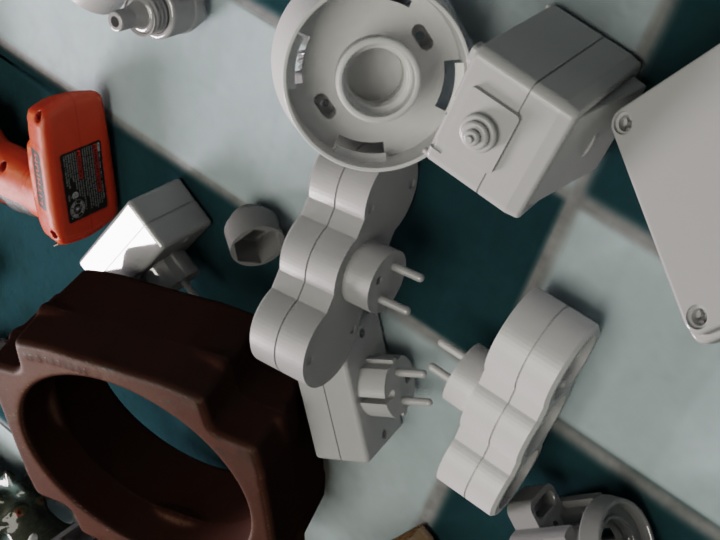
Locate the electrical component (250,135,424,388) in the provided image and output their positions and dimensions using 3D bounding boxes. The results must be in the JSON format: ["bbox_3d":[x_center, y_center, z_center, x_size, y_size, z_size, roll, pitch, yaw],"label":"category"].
[{"bbox_3d":[0.000,0.000,0.580,0.074,0.052,0.138,25,96,26],"label":"electrical component"}]

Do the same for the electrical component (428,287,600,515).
[{"bbox_3d":[0.070,0.065,0.588,0.074,0.052,0.138,33,129,20],"label":"electrical component"}]

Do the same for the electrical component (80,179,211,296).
[{"bbox_3d":[-0.132,-0.003,0.714,0.075,0.047,0.083,53,133,3],"label":"electrical component"}]

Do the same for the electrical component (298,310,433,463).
[{"bbox_3d":[0.008,0.069,0.643,0.076,0.047,0.083,0,113,31],"label":"electrical component"}]

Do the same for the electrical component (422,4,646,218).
[{"bbox_3d":[0.078,-0.068,0.482,0.061,0.096,0.061,37,131,14],"label":"electrical component"}]

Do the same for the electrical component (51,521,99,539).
[{"bbox_3d":[-0.190,0.238,0.815,0.062,0.150,0.089,6,116,37],"label":"electrical component"}]

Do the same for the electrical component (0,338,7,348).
[{"bbox_3d":[-0.334,0.094,0.892,0.050,0.089,0.055,-9,107,40],"label":"electrical component"}]

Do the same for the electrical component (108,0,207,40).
[{"bbox_3d":[-0.118,-0.149,0.617,0.035,0.061,0.035,18,122,30],"label":"electrical component"}]

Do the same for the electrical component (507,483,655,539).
[{"bbox_3d":[0.124,0.154,0.591,0.057,0.058,0.078,-20,100,45],"label":"electrical component"}]

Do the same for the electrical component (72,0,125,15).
[{"bbox_3d":[-0.138,-0.189,0.623,0.081,0.043,0.043,-34,90,43],"label":"electrical component"}]

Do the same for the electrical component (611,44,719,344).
[{"bbox_3d":[0.171,-0.039,0.429,0.109,0.056,0.108,-34,64,43],"label":"electrical component"}]

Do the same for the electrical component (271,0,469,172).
[{"bbox_3d":[0.006,-0.099,0.529,0.099,0.064,0.099,-1,108,-4],"label":"electrical component"}]

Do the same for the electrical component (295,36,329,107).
[{"bbox_3d":[-0.016,-0.107,0.572,0.048,0.048,0.062,1,106,37],"label":"electrical component"}]
